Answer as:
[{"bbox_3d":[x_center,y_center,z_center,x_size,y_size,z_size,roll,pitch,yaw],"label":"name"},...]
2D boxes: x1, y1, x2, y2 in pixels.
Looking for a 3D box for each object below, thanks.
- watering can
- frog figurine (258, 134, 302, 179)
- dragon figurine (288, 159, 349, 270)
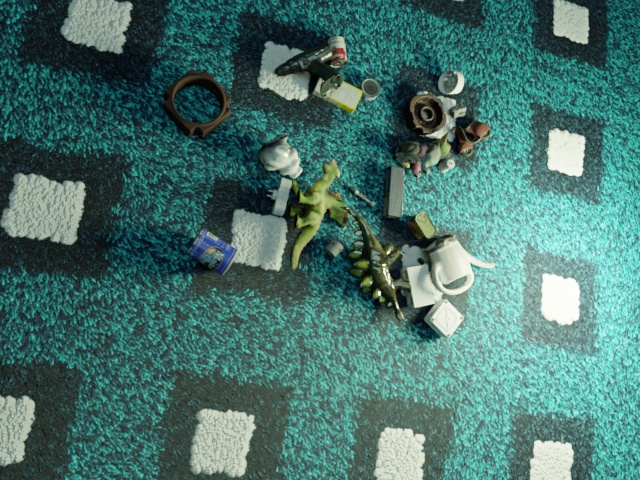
[{"bbox_3d":[0.541,0.080,2.017,0.351,0.102,0.225,-22,85,-36],"label":"watering can"},{"bbox_3d":[-0.140,-0.284,1.846,0.137,0.124,0.158,-24,100,13],"label":"frog figurine"},{"bbox_3d":[0.006,-0.094,1.875,0.243,0.122,0.411,4,89,-26],"label":"dragon figurine"}]
